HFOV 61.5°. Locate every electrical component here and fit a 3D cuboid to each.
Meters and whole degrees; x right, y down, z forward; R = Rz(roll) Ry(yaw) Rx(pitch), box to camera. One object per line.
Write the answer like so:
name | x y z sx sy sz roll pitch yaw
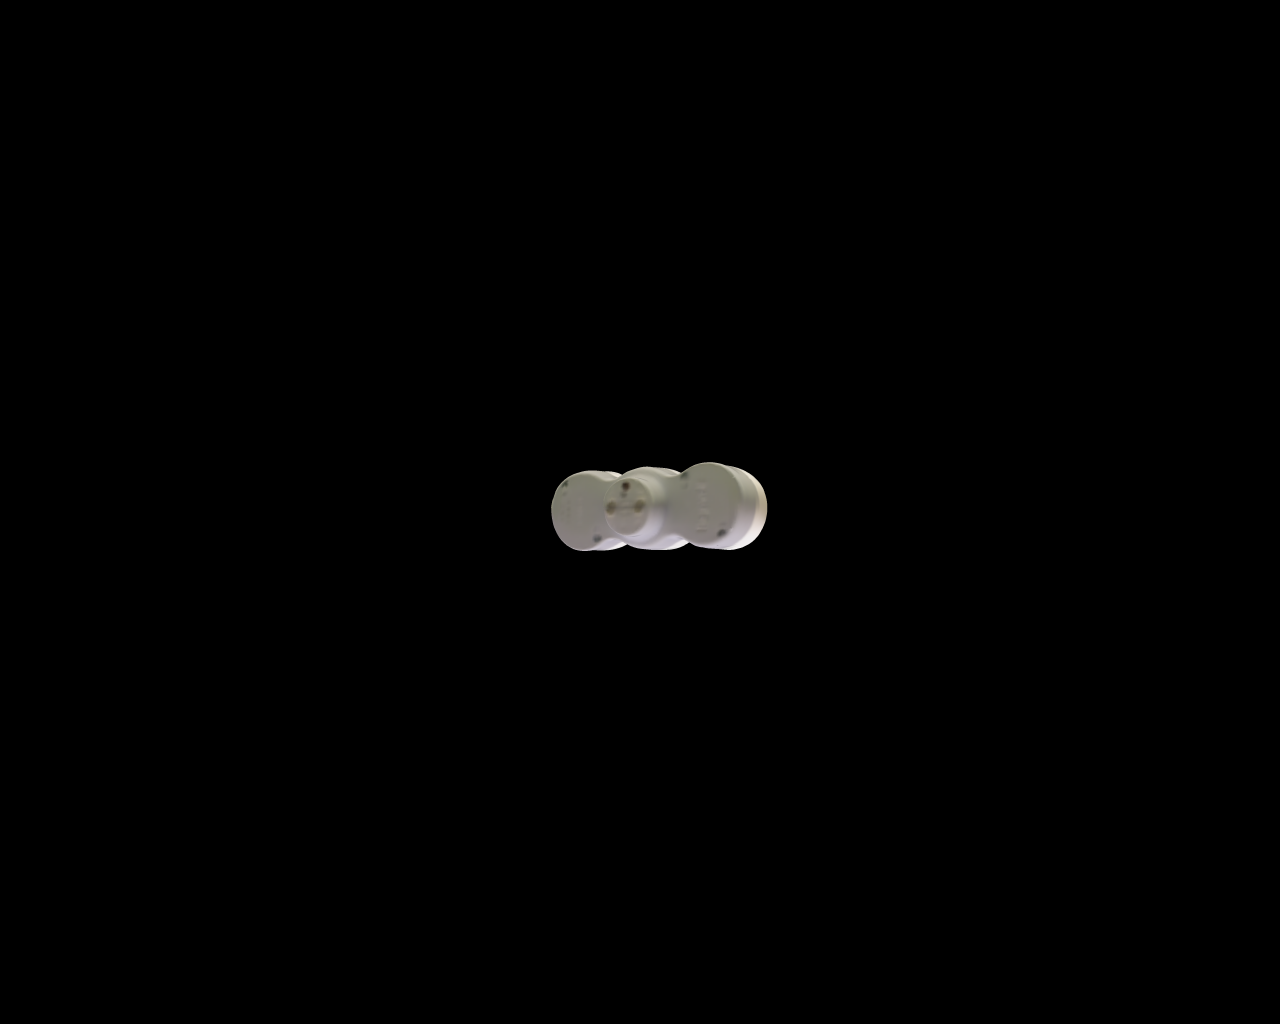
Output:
electrical component | 0.001 -0.003 0.650 0.138 0.052 0.074 -2 -3 31
